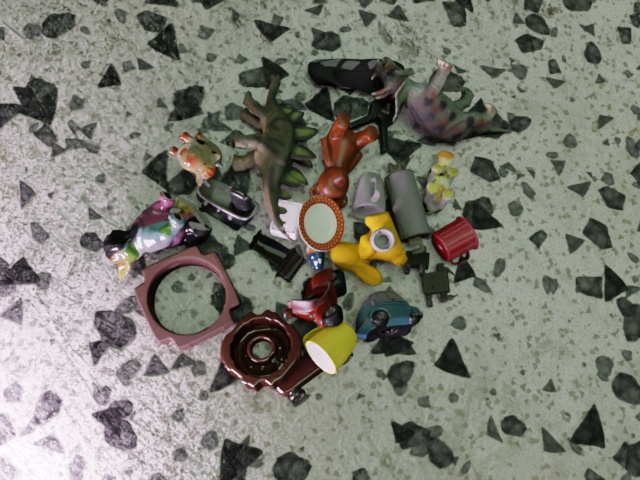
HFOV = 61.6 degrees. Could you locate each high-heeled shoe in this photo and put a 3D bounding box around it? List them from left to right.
[{"bbox_3d":[0.092,-0.452,1.431,0.249,0.086,0.145,-20,47,-29],"label":"high-heeled shoe"}]

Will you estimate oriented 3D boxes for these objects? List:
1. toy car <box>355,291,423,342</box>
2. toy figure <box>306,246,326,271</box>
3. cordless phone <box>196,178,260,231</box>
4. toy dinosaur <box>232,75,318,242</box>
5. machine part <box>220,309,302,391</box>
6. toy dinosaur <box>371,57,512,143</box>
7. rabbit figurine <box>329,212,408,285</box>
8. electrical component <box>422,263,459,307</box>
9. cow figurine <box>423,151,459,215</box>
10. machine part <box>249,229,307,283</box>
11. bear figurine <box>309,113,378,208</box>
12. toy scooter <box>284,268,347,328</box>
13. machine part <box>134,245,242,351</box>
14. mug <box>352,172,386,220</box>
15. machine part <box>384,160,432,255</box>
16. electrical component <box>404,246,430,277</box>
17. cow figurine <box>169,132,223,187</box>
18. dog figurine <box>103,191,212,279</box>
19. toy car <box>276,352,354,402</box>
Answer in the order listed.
[{"bbox_3d":[0.151,0.168,1.243,0.162,0.109,0.103,-6,58,-17],"label":"toy car"},{"bbox_3d":[-0.001,-0.003,1.289,0.058,0.064,0.154,5,77,32],"label":"toy figure"},{"bbox_3d":[-0.216,-0.099,1.226,0.147,0.184,0.088,31,79,2],"label":"cordless phone"},{"bbox_3d":[-0.108,-0.212,1.292,0.199,0.105,0.471,7,65,-7],"label":"toy dinosaur"},{"bbox_3d":[-0.127,0.244,1.188,0.179,0.056,0.179,-3,58,4],"label":"machine part"},{"bbox_3d":[0.311,-0.325,1.375,0.404,0.131,0.192,35,107,-20],"label":"toy dinosaur"},{"bbox_3d":[0.112,0.030,1.283,0.173,0.122,0.162,-18,87,3],"label":"rabbit figurine"},{"bbox_3d":[0.290,0.108,1.305,0.078,0.045,0.102,-15,73,19],"label":"electrical component"},{"bbox_3d":[0.302,-0.143,1.355,0.068,0.098,0.167,19,55,4],"label":"cow figurine"},{"bbox_3d":[-0.106,0.035,1.279,0.139,0.039,0.084,38,80,2],"label":"machine part"},{"bbox_3d":[0.052,-0.187,1.311,0.120,0.132,0.196,22,66,-19],"label":"bear figurine"},{"bbox_3d":[-0.011,0.134,1.222,0.135,0.075,0.184,-10,32,14],"label":"toy scooter"},{"bbox_3d":[-0.294,0.131,1.207,0.201,0.087,0.201,-26,78,-13],"label":"machine part"},{"bbox_3d":[0.122,-0.117,1.315,0.081,0.109,0.107,5,62,-6],"label":"mug"},{"bbox_3d":[0.216,-0.084,1.327,0.079,0.079,0.243,-11,76,-9],"label":"machine part"},{"bbox_3d":[0.235,0.049,1.311,0.063,0.021,0.094,7,48,10],"label":"electrical component"},{"bbox_3d":[-0.277,-0.188,1.242,0.127,0.195,0.085,36,100,-3],"label":"cow figurine"},{"bbox_3d":[-0.379,-0.001,1.226,0.219,0.191,0.108,-39,62,15],"label":"dog figurine"},{"bbox_3d":[-0.015,0.280,1.217,0.202,0.053,0.089,-35,61,-15],"label":"toy car"}]
